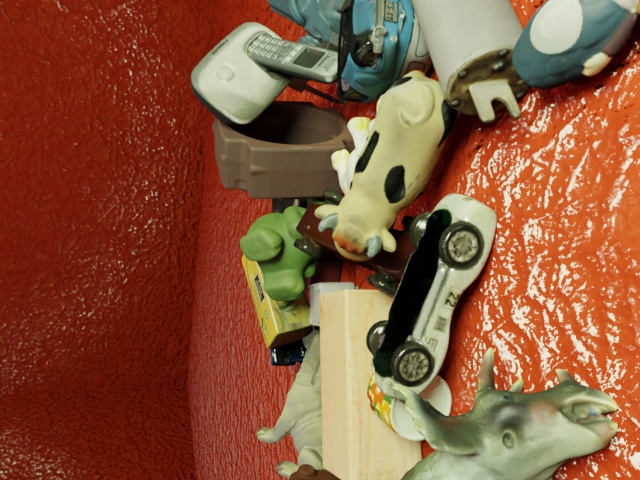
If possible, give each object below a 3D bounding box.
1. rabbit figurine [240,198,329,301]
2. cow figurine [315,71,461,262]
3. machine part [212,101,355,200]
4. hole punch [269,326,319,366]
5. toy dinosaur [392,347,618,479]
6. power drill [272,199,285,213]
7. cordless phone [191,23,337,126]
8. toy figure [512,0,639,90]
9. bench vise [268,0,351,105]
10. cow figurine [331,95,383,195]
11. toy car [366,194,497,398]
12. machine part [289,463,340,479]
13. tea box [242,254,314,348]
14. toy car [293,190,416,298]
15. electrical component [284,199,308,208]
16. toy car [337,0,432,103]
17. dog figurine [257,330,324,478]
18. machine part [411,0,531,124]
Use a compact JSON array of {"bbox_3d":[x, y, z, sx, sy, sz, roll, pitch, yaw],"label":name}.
[{"bbox_3d":[-0.002,-0.002,0.770,0.159,0.170,0.121,-64,-46,-62],"label":"rabbit figurine"},{"bbox_3d":[0.067,-0.062,0.521,0.127,0.086,0.194,-34,-29,-60],"label":"cow figurine"},{"bbox_3d":[-0.054,-0.139,0.809,0.201,0.201,0.087,-116,29,-53],"label":"machine part"},{"bbox_3d":[-0.056,0.172,0.972,0.116,0.092,0.142,132,132,-68],"label":"hole punch"},{"bbox_3d":[0.087,0.269,0.438,0.192,0.131,0.404,-79,4,-63],"label":"toy dinosaur"},{"bbox_3d":[-0.070,0.012,1.055,0.207,0.086,0.232,-65,31,34],"label":"power drill"},{"bbox_3d":[-0.063,-0.207,0.706,0.184,0.146,0.088,23,153,33],"label":"cordless phone"},{"bbox_3d":[0.187,-0.151,0.333,0.064,0.058,0.154,50,153,1],"label":"toy figure"},{"bbox_3d":[-0.016,-0.342,0.807,0.241,0.129,0.223,44,125,40],"label":"bench vise"},{"bbox_3d":[0.071,-0.098,0.645,0.167,0.068,0.098,124,137,-63],"label":"cow figurine"},{"bbox_3d":[0.101,0.054,0.506,0.201,0.056,0.074,-69,20,4],"label":"toy car"},{"bbox_3d":[0.029,0.315,0.587,0.179,0.179,0.056,-145,61,-68],"label":"machine part"},{"bbox_3d":[-0.073,0.082,0.889,0.098,0.068,0.170,118,138,-60],"label":"tea box"},{"bbox_3d":[0.047,0.001,0.631,0.202,0.053,0.089,22,83,48],"label":"toy car"},{"bbox_3d":[-0.024,-0.093,0.943,0.114,0.058,0.134,113,152,-51],"label":"electrical component"},{"bbox_3d":[0.074,-0.215,0.588,0.161,0.103,0.109,146,126,-80],"label":"toy car"},{"bbox_3d":[0.015,0.241,0.763,0.173,0.121,0.190,35,108,29],"label":"dog figurine"},{"bbox_3d":[0.128,-0.197,0.474,0.079,0.079,0.243,119,148,-54],"label":"machine part"}]
